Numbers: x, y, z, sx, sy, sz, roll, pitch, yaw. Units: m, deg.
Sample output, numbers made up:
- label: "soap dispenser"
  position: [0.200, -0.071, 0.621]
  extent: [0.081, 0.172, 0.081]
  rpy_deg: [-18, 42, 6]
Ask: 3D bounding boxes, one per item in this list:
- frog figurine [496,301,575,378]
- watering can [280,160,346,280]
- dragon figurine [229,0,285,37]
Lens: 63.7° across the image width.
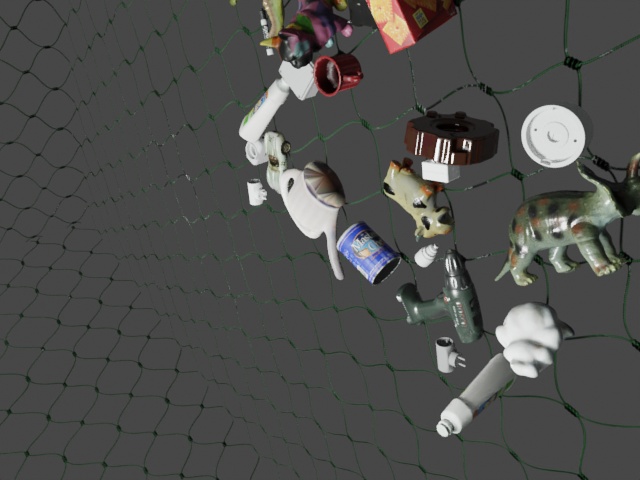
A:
- label: "frog figurine"
  position: [0.413, 0.198, 1.031]
  extent: [0.137, 0.161, 0.121]
  rpy_deg: [1, 110, 51]
- label: "watering can"
  position: [0.004, -0.072, 1.435]
  extent: [0.351, 0.105, 0.220]
  rpy_deg: [55, 143, 15]
- label: "dragon figurine"
  position: [-0.121, -0.598, 1.177]
  extent: [0.123, 0.246, 0.401]
  rpy_deg: [47, 139, 14]
